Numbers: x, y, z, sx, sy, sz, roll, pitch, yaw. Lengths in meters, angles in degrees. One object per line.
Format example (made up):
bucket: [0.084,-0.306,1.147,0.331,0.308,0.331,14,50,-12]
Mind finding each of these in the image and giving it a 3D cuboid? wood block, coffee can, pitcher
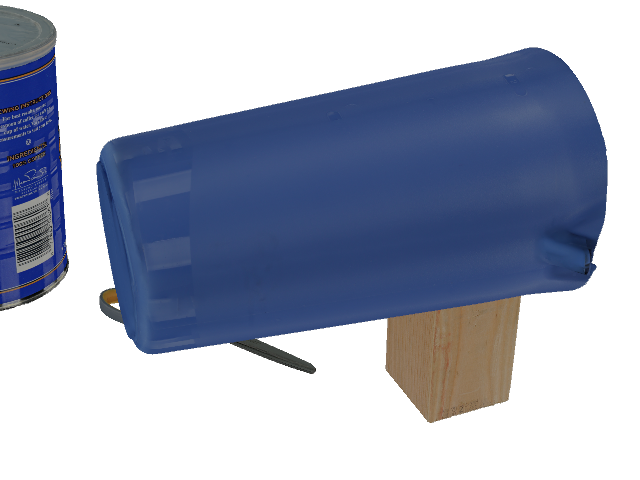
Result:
wood block: [0.120,0.048,0.960,0.090,0.206,0.091,-12,33,-20]
coffee can: [-0.191,-0.046,0.575,0.103,0.140,0.103,3,27,-2]
pitcher: [0.010,-0.023,0.559,0.242,0.145,0.149,-11,-7,-14]

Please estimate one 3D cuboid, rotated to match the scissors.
scissors: [-0.090,0.066,0.917,0.202,0.016,0.096,13,27,10]
